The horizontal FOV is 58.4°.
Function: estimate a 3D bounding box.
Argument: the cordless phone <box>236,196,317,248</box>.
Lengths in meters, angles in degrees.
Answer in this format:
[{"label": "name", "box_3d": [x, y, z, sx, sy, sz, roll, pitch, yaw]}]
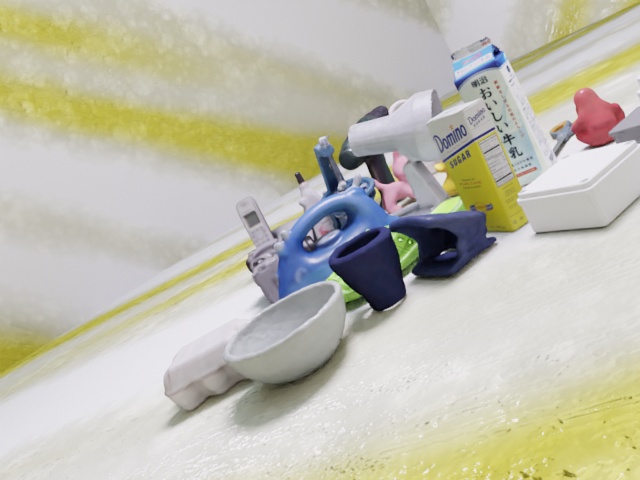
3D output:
[{"label": "cordless phone", "box_3d": [-0.101, -0.030, 1.304, 0.147, 0.185, 0.094, -28, 11, 12]}]

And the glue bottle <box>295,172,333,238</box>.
[{"label": "glue bottle", "box_3d": [-0.014, -0.082, 1.344, 0.078, 0.173, 0.037, -33, 11, -14]}]

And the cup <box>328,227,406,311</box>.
[{"label": "cup", "box_3d": [0.064, 0.044, 0.760, 0.092, 0.095, 0.117, -35, 12, -24]}]

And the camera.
[{"label": "camera", "box_3d": [-0.066, 0.043, 1.102, 0.137, 0.101, 0.143, -31, 11, -5]}]

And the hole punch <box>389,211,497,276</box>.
[{"label": "hole punch", "box_3d": [0.160, -0.011, 0.765, 0.101, 0.091, 0.108, -35, 12, -23]}]

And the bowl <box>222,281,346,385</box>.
[{"label": "bowl", "box_3d": [-0.031, 0.124, 0.702, 0.167, 0.075, 0.167, -29, 11, 6]}]

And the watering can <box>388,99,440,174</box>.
[{"label": "watering can", "box_3d": [0.241, -0.257, 1.407, 0.101, 0.194, 0.172, -38, 13, -34]}]

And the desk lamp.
[{"label": "desk lamp", "box_3d": [0.156, -0.137, 1.027, 0.202, 0.214, 0.118, -25, 12, 28]}]

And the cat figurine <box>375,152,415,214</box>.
[{"label": "cat figurine", "box_3d": [0.173, -0.135, 1.232, 0.128, 0.118, 0.067, -31, 11, -4]}]

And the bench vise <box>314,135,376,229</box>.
[{"label": "bench vise", "box_3d": [0.029, -0.108, 1.219, 0.122, 0.220, 0.206, -37, 13, -33]}]

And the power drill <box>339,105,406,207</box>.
[{"label": "power drill", "box_3d": [0.139, -0.190, 1.334, 0.075, 0.208, 0.230, -21, 14, 41]}]

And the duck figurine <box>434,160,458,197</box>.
[{"label": "duck figurine", "box_3d": [0.267, -0.140, 1.087, 0.104, 0.086, 0.078, -23, 13, 33]}]

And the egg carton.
[{"label": "egg carton", "box_3d": [-0.146, 0.172, 0.807, 0.150, 0.069, 0.107, -29, 11, 5]}]

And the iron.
[{"label": "iron", "box_3d": [0.009, 0.003, 0.972, 0.259, 0.141, 0.118, -33, 11, -15]}]

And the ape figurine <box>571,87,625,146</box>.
[{"label": "ape figurine", "box_3d": [0.429, -0.197, 0.897, 0.077, 0.092, 0.076, -24, 12, 30]}]
